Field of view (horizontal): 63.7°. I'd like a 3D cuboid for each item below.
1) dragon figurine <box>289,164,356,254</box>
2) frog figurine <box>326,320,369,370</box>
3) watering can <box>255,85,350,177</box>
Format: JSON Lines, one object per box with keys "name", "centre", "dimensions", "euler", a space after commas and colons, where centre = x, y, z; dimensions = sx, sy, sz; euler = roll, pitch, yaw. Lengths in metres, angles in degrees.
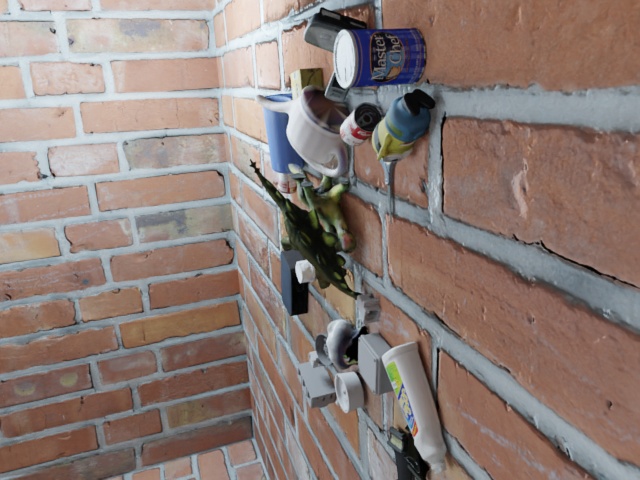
{"name": "dragon figurine", "centre": [0.004, -0.073, 1.459], "dimensions": [0.415, 0.123, 0.239], "euler": [-136, 33, -63]}
{"name": "frog figurine", "centre": [0.058, 0.280, 1.415], "dimensions": [0.160, 0.124, 0.135], "euler": [10, 128, 59]}
{"name": "watering can", "centre": [-0.042, -0.316, 1.352], "dimensions": [0.350, 0.105, 0.220], "euler": [48, 147, 10]}
